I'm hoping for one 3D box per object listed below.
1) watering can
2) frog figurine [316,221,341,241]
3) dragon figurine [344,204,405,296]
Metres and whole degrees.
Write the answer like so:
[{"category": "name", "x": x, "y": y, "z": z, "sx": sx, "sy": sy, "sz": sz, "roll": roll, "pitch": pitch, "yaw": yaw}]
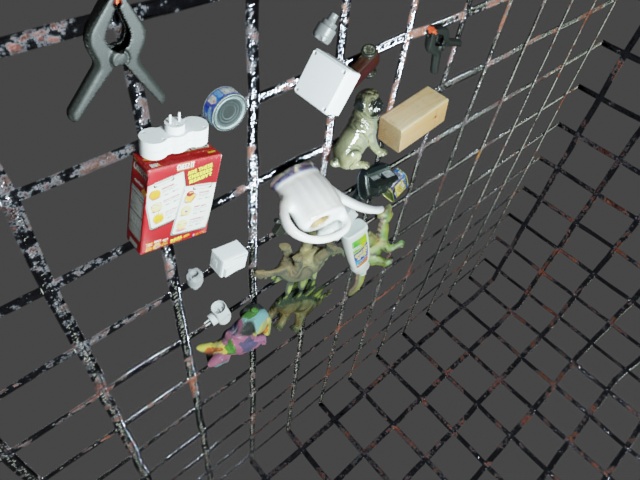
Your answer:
[{"category": "watering can", "x": 0.012, "y": -0.105, "z": 1.352, "sx": 0.351, "sy": 0.226, "sz": 0.102, "roll": -22, "pitch": 162, "yaw": -44}, {"category": "frog figurine", "x": 0.004, "y": -0.073, "z": 1.446, "sx": 0.122, "sy": 0.161, "sz": 0.136, "roll": -54, "pitch": 153, "yaw": 9}, {"category": "dragon figurine", "x": 0.171, "y": 0.043, "z": 1.977, "sx": 0.240, "sy": 0.124, "sz": 0.407, "roll": 25, "pitch": 104, "yaw": -45}]
